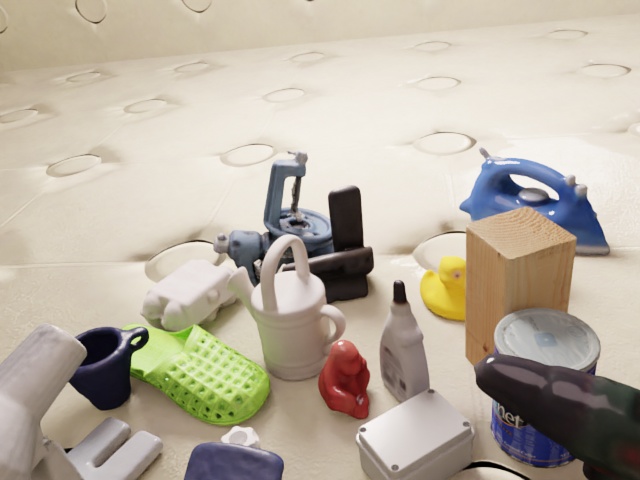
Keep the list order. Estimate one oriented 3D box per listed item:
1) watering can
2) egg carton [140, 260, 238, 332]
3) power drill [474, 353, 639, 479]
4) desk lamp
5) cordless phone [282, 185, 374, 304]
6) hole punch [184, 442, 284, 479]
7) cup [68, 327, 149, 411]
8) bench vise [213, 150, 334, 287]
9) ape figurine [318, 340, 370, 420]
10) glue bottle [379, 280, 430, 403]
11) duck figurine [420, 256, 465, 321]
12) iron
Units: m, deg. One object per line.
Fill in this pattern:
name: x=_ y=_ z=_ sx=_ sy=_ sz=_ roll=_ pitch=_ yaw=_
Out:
watering can: x=-0.048 y=0.083 z=0.764 sx=0.172 sy=0.194 sz=0.101 roll=-1 pitch=32 yaw=12
egg carton: x=-0.201 y=0.091 z=0.907 sx=0.107 sy=0.069 sz=0.151 roll=14 pitch=37 yaw=32
power drill: x=0.241 y=0.204 z=0.484 sx=0.228 sy=0.209 sz=0.076 roll=10 pitch=35 yaw=27
desk lamp: x=-0.293 y=0.206 z=0.595 sx=0.117 sy=0.214 sz=0.204 roll=10 pitch=35 yaw=28
cordless phone: x=0.008 y=0.003 z=0.893 sx=0.148 sy=0.185 sz=0.094 roll=-14 pitch=31 yaw=-10
hole punch: x=-0.087 y=0.267 z=0.567 sx=0.108 sy=0.091 sz=0.101 roll=2 pitch=32 yaw=16
cup: x=-0.277 y=0.172 z=0.765 sx=0.118 sy=0.095 sz=0.091 roll=-25 pitch=35 yaw=-27
bench vise: x=-0.068 y=-0.028 z=0.928 sx=0.208 sy=0.220 sz=0.121 roll=-22 pitch=34 yaw=-23
ape figurine: x=0.032 y=0.165 z=0.709 sx=0.075 sy=0.092 sz=0.078 roll=19 pitch=40 yaw=37
glue bottle: x=0.100 y=0.121 z=0.688 sx=0.037 sy=0.173 sz=0.078 roll=-20 pitch=33 yaw=-19
duck figurine: x=0.194 y=0.062 z=0.850 sx=0.078 sy=0.086 sz=0.104 roll=-29 pitch=37 yaw=-31
iron: x=0.372 y=-0.073 z=0.979 sx=0.257 sy=0.142 sz=0.119 roll=22 pitch=42 yaw=40
